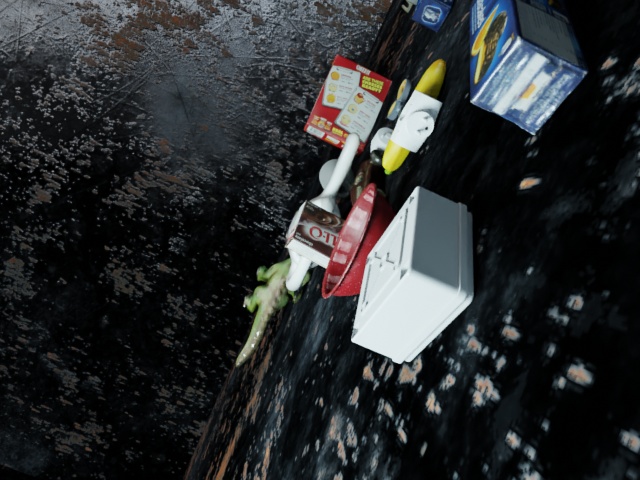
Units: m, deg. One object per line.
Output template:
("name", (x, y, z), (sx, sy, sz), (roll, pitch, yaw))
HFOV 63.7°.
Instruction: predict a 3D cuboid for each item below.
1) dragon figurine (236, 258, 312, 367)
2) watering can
("dragon figurine", (-0.099, 0.130, 1.329), (0.239, 0.121, 0.418), (-36, 31, 61))
("watering can", (0.003, -0.056, 1.115), (0.224, 0.104, 0.348), (-179, 112, -83))
